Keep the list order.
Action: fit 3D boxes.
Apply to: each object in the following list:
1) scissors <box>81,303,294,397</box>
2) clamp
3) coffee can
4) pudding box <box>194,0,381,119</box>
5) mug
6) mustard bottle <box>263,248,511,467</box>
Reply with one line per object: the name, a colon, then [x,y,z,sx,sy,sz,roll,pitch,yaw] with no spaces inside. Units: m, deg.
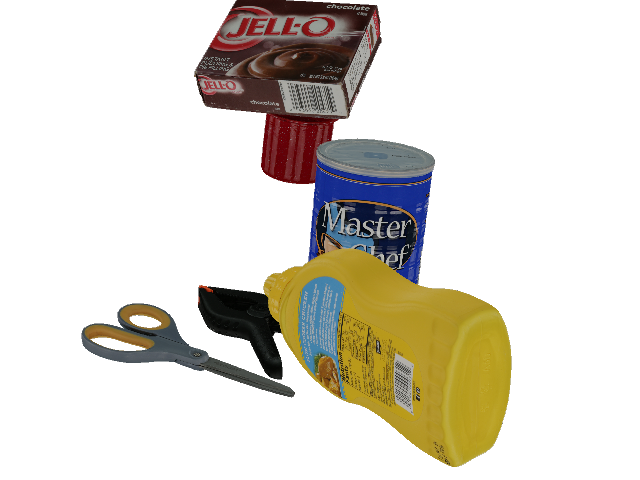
scissors: [-0.115,0.097,0.973,0.202,0.016,0.096,10,28,4]
clamp: [-0.069,0.097,1.211,0.210,0.036,0.164,16,22,30]
coffee can: [0.042,-0.010,0.943,0.103,0.140,0.103,5,19,-2]
pudding box: [-0.022,-0.132,0.765,0.114,0.090,0.039,9,-39,17]
mug: [-0.023,-0.123,1.307,0.093,0.081,0.117,17,25,20]
mustard bottle: [0.028,0.057,0.657,0.058,0.096,0.192,-20,29,-35]
